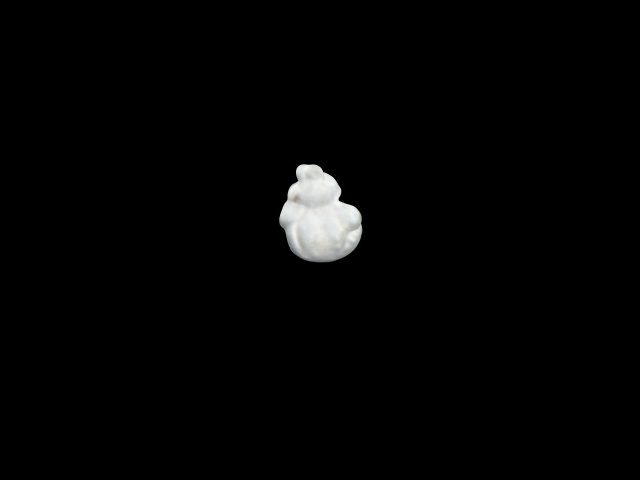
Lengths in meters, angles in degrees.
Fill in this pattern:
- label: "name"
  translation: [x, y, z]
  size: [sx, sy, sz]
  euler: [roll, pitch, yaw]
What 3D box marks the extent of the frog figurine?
- label: "frog figurine"
  translation: [0.003, -0.043, 0.850]
  size: [0.137, 0.125, 0.155]
  euler: [12, -42, 11]
